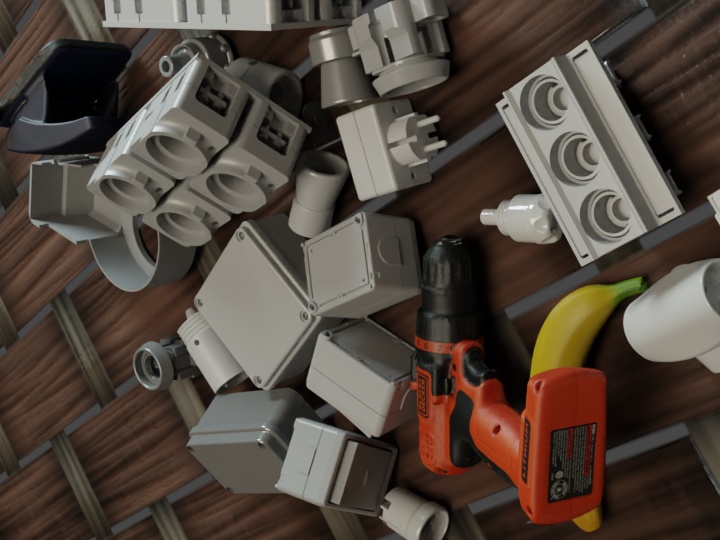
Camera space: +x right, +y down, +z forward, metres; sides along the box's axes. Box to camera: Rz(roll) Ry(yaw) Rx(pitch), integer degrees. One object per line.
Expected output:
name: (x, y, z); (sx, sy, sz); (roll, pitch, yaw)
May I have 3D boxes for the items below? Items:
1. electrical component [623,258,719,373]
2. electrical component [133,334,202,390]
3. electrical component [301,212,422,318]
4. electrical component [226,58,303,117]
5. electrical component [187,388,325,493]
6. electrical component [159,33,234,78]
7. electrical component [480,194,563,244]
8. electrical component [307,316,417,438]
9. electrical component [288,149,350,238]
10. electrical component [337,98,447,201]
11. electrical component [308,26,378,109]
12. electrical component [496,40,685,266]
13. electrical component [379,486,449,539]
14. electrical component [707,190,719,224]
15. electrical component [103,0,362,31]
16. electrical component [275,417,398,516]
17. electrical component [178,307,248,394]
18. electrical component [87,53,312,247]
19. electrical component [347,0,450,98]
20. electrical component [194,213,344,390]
electrical component: (0.221, 0.038, 0.678); (0.079, 0.044, 0.077); (41, 148, -5)
electrical component: (-0.183, 0.087, 1.032); (0.066, 0.055, 0.048); (-1, 102, 41)
electrical component: (0.000, 0.000, 0.842); (0.096, 0.061, 0.061); (-25, 67, 48)
electrical component: (-0.079, -0.142, 0.876); (0.047, 0.055, 0.055); (18, 114, 32)
electrical component: (-0.088, 0.153, 0.950); (0.113, 0.057, 0.078); (-11, 127, 42)
electrical component: (-0.141, -0.175, 0.912); (0.048, 0.062, 0.048); (13, 112, 37)
electrical component: (0.113, -0.037, 0.757); (0.061, 0.035, 0.035); (5, 106, 42)
electrical component: (0.003, 0.084, 0.868); (0.096, 0.062, 0.061); (32, 122, 29)
electrical component: (-0.036, -0.059, 0.873); (0.044, 0.044, 0.065); (35, 128, 27)
electrical component: (0.032, -0.094, 0.799); (0.077, 0.047, 0.065); (-13, 94, 42)
electrical component: (-0.013, -0.154, 0.821); (0.045, 0.045, 0.055); (-7, 98, 41)
electrical component: (0.152, -0.075, 0.692); (0.079, 0.063, 0.121); (-33, 81, 42)
electrical component: (0.044, 0.204, 0.887); (0.046, 0.040, 0.040); (24, 118, 40)
electrical component: (0.260, -0.007, 0.621); (0.079, 0.063, 0.121); (-35, 80, 41)
electrical component: (-0.101, -0.221, 0.835); (0.186, 0.105, 0.060); (11, 110, 38)
electrical component: (-0.011, 0.165, 0.890); (0.061, 0.096, 0.061); (11, 80, 39)
electrical component: (-0.137, 0.069, 0.995); (0.081, 0.043, 0.043); (55, 130, 13)
electrical component: (-0.138, -0.087, 0.879); (0.105, 0.060, 0.186); (32, 149, -23)
electrical component: (0.032, -0.159, 0.774); (0.078, 0.058, 0.057); (-15, 90, 42)
electrical component: (-0.075, 0.027, 0.921); (0.108, 0.056, 0.108); (50, 129, 17)
